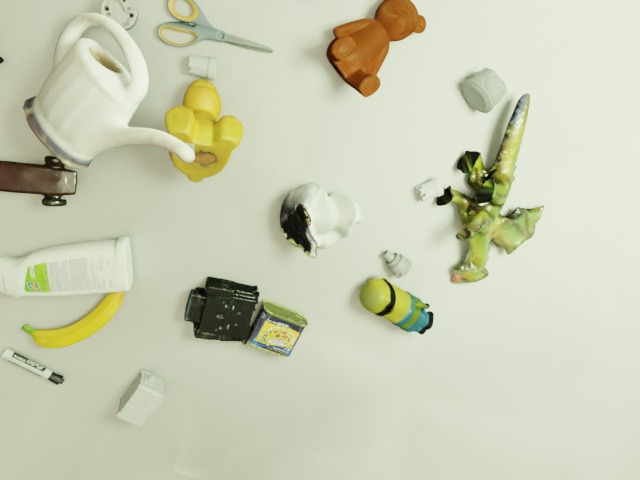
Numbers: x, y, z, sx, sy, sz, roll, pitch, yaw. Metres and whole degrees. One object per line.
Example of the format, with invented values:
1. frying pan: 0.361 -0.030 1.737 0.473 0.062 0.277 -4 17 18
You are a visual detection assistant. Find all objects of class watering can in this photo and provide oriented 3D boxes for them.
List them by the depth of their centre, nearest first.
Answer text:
1. watering can: -0.340 -0.197 0.805 0.222 0.104 0.352 -41 71 19

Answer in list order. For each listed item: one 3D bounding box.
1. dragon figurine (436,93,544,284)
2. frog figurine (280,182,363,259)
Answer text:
1. dragon figurine: 0.392 -0.080 1.103 0.240 0.124 0.408 27 99 -36
2. frog figurine: 0.003 -0.051 1.012 0.162 0.122 0.136 -34 105 -41
